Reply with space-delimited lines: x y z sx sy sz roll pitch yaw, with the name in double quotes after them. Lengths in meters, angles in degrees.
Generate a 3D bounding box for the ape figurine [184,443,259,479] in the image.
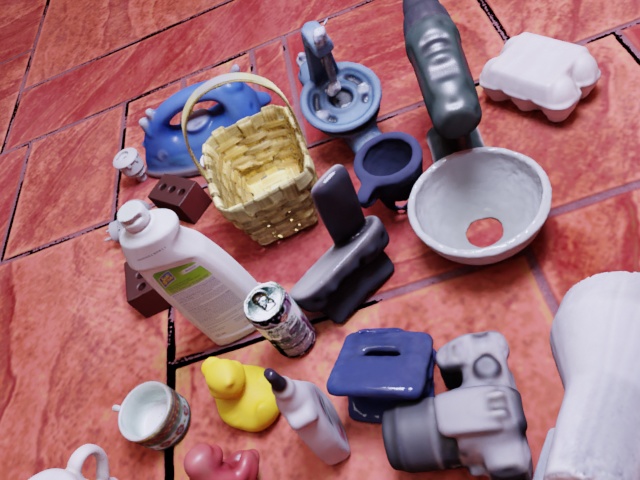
-0.113 0.249 0.621 0.077 0.092 0.076 8 59 28 "ape figurine"

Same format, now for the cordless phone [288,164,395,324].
0.006 0.002 0.689 0.093 0.185 0.148 31 72 37 "cordless phone"

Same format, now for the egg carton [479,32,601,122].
0.307 -0.231 0.807 0.107 0.070 0.149 -47 51 -13 "egg carton"

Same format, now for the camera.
0.130 0.169 0.568 0.136 0.101 0.143 -13 52 15 "camera"

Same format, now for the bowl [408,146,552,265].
0.196 -0.030 0.704 0.167 0.075 0.167 -12 52 16 "bowl"

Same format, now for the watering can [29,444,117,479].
-0.282 0.299 0.590 0.100 0.195 0.173 -14 51 14 "watering can"

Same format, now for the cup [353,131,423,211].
0.094 -0.073 0.766 0.091 0.095 0.118 20 65 34 "cup"

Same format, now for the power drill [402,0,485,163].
0.162 -0.196 0.753 0.075 0.209 0.229 -17 51 11 "power drill"

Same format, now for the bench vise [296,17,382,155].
0.000 -0.235 0.845 0.121 0.220 0.206 -47 51 -13 "bench vise"

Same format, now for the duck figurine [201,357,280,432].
-0.098 0.174 0.674 0.104 0.086 0.077 28 70 36 "duck figurine"

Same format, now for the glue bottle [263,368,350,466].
-0.018 0.170 0.583 0.037 0.174 0.078 -31 49 0 "glue bottle"

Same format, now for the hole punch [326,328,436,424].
0.068 0.139 0.623 0.108 0.091 0.101 -4 54 21 "hole punch"

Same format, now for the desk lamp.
0.230 0.158 0.458 0.117 0.214 0.203 14 62 31 "desk lamp"

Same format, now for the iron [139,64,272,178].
-0.211 -0.196 0.960 0.258 0.142 0.118 -20 50 9 "iron"
